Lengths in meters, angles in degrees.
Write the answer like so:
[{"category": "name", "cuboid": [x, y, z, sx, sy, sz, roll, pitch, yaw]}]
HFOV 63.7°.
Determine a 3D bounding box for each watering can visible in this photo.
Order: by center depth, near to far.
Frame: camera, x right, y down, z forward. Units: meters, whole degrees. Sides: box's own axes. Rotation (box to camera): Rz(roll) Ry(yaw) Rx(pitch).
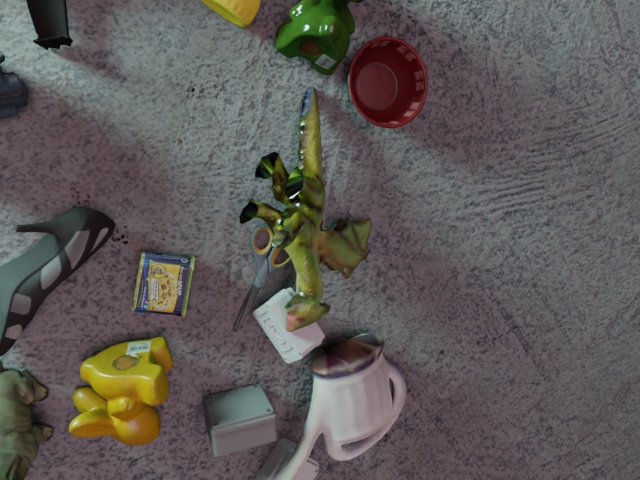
[{"category": "watering can", "cuboid": [0.031, 0.305, 0.934, 0.351, 0.104, 0.222, -19, 104, -36]}]

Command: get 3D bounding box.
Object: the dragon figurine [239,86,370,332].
[{"category": "dragon figurine", "cuboid": [0.003, -0.045, 0.896, 0.239, 0.122, 0.417, 37, 62, -38]}]
